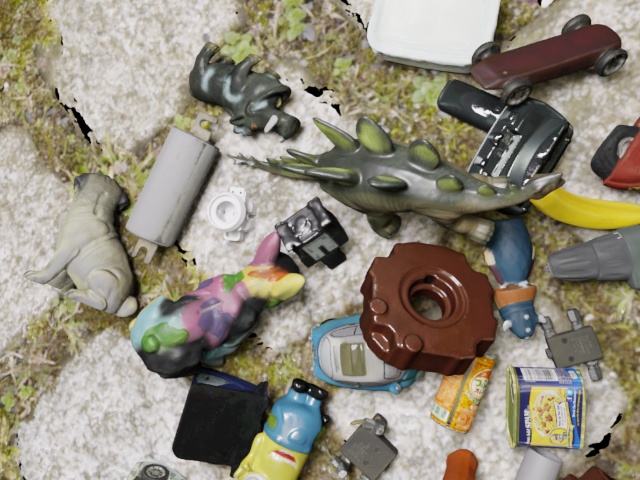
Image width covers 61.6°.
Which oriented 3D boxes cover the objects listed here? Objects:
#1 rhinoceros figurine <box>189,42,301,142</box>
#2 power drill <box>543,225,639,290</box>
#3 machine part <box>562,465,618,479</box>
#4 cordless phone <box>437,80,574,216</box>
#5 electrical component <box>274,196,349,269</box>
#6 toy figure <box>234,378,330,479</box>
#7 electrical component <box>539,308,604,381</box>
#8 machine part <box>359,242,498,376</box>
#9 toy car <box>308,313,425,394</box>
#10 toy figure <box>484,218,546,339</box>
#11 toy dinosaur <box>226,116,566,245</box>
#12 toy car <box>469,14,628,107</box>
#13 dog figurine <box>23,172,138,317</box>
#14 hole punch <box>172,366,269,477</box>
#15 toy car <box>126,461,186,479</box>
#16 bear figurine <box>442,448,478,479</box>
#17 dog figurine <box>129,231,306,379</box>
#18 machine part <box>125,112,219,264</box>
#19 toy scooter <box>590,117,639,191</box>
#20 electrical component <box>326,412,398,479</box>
[{"bbox_3d":[-0.111,-0.213,0.790,0.190,0.073,0.112,29,92,14],"label":"rhinoceros figurine"},{"bbox_3d":[0.416,0.079,0.645,0.232,0.086,0.207,-20,74,9],"label":"power drill"},{"bbox_3d":[0.286,0.366,0.586,0.087,0.201,0.201,39,95,11],"label":"machine part"},{"bbox_3d":[0.219,-0.131,0.712,0.184,0.088,0.146,33,96,25],"label":"cordless phone"},{"bbox_3d":[-0.002,-0.002,0.731,0.075,0.119,0.048,-35,62,10],"label":"electrical component"},{"bbox_3d":[-0.046,0.280,0.737,0.082,0.089,0.180,21,82,21],"label":"toy figure"},{"bbox_3d":[0.321,0.137,0.686,0.063,0.021,0.094,-20,82,12],"label":"electrical component"},{"bbox_3d":[0.135,0.081,0.670,0.179,0.056,0.179,6,52,-7],"label":"machine part"},{"bbox_3d":[0.058,0.147,0.709,0.162,0.103,0.109,-3,84,12],"label":"toy car"},{"bbox_3d":[0.250,0.049,0.693,0.064,0.058,0.154,-7,89,19],"label":"toy figure"},{"bbox_3d":[0.062,-0.081,0.677,0.472,0.198,0.105,6,74,46],"label":"toy dinosaur"},{"bbox_3d":[0.285,-0.224,0.677,0.202,0.053,0.089,-21,62,-9],"label":"toy car"},{"bbox_3d":[-0.323,0.004,0.818,0.172,0.121,0.190,28,77,-10],"label":"dog figurine"},{"bbox_3d":[-0.144,0.250,0.768,0.116,0.092,0.142,18,88,-16],"label":"hole punch"},{"bbox_3d":[-0.195,0.389,0.778,0.202,0.056,0.073,21,98,15],"label":"toy car"},{"bbox_3d":[0.136,0.378,0.681,0.120,0.132,0.196,50,116,13],"label":"bear figurine"},{"bbox_3d":[-0.125,0.083,0.725,0.219,0.191,0.108,-40,71,24],"label":"dog figurine"},{"bbox_3d":[-0.222,-0.079,0.806,0.079,0.079,0.243,26,93,14],"label":"machine part"},{"bbox_3d":[0.432,-0.123,0.653,0.135,0.075,0.184,35,90,12],"label":"toy scooter"},{"bbox_3d":[0.058,0.285,0.727,0.102,0.045,0.078,-45,76,7],"label":"electrical component"}]
